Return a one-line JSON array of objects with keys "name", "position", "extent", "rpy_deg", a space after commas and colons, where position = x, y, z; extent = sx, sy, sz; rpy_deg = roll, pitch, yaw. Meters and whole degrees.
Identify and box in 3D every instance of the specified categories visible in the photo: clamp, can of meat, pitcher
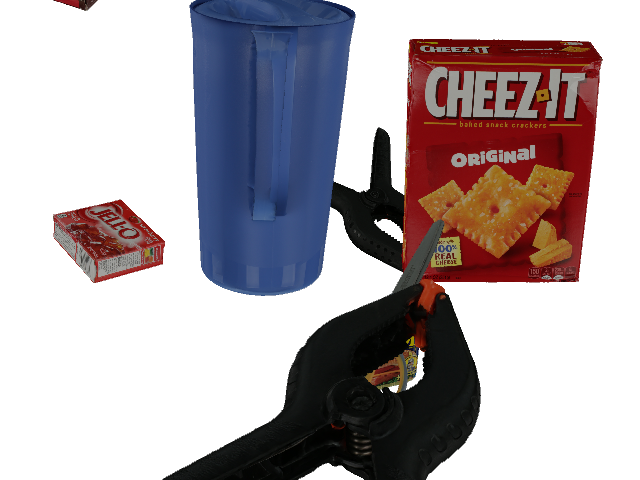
[{"name": "clamp", "position": [0.046, -0.040, 1.196], "extent": [0.164, 0.210, 0.036], "rpy_deg": [-14, -37, -23]}, {"name": "can of meat", "position": [0.074, 0.135, 1.320], "extent": [0.101, 0.084, 0.057], "rpy_deg": [-9, 29, -25]}, {"name": "clamp", "position": [0.022, 0.082, 0.416], "extent": [0.120, 0.039, 0.171], "rpy_deg": [28, 50, 21]}, {"name": "pitcher", "position": [-0.045, -0.077, 0.890], "extent": [0.145, 0.243, 0.148], "rpy_deg": [21, 28, 36]}]

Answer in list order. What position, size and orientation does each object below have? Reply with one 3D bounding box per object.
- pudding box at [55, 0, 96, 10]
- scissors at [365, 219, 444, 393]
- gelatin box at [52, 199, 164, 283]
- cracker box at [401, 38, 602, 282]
[{"name": "pudding box", "position": [-0.193, -0.223, 0.806], "extent": [0.090, 0.039, 0.113], "rpy_deg": [18, 38, 5]}, {"name": "scissors", "position": [0.038, 0.056, 0.841], "extent": [0.096, 0.201, 0.016], "rpy_deg": [6, -38, 10]}, {"name": "gelatin box", "position": [-0.200, -0.002, 1.006], "extent": [0.073, 0.030, 0.089], "rpy_deg": [-16, 39, -34]}, {"name": "cracker box", "position": [0.158, -0.068, 0.961], "extent": [0.164, 0.214, 0.072], "rpy_deg": [1, 23, 2]}]
